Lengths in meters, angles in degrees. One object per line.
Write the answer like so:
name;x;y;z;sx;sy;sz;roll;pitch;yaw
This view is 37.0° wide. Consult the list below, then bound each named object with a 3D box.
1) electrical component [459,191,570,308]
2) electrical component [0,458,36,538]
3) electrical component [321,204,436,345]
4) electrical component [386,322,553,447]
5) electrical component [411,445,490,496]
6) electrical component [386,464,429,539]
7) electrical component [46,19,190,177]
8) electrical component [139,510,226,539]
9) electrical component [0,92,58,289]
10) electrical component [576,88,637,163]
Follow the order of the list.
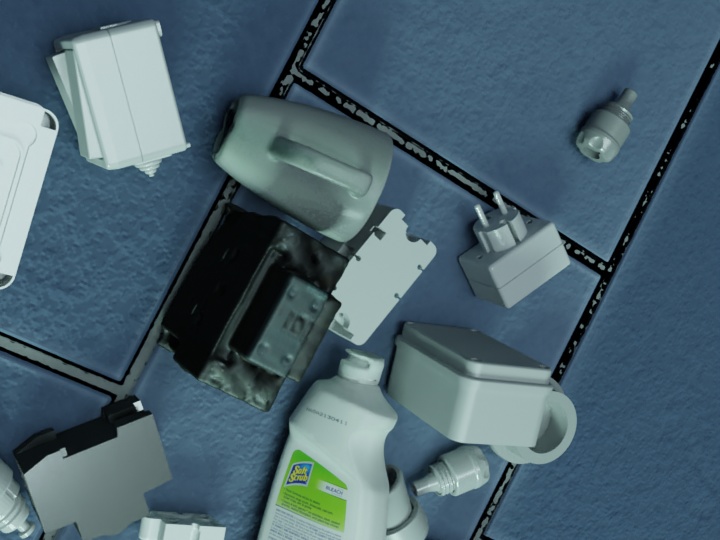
electrical component;0.111;-0.023;0.822;0.066;0.047;0.076;-34;113;-17
electrical component;-0.237;0.141;0.684;0.040;0.040;0.078;-43;116;-13
electrical component;0.000;0.000;0.765;0.050;0.056;0.089;44;80;-27
electrical component;0.079;0.082;0.790;0.078;0.113;0.057;8;99;-28
electrical component;0.069;0.162;0.846;0.061;0.035;0.035;-18;108;-19
electrical component;0.023;0.183;0.821;0.045;0.045;0.055;-35;114;-16
electrical component;-0.150;-0.102;0.665;0.061;0.062;0.096;-19;108;-22
electrical component;-0.125;0.201;0.750;0.066;0.048;0.055;11;88;-28
electrical component;-0.233;-0.052;0.636;0.078;0.057;0.113;16;93;-28
electrical component;0.200;-0.117;0.855;0.035;0.035;0.061;39;79;-27
